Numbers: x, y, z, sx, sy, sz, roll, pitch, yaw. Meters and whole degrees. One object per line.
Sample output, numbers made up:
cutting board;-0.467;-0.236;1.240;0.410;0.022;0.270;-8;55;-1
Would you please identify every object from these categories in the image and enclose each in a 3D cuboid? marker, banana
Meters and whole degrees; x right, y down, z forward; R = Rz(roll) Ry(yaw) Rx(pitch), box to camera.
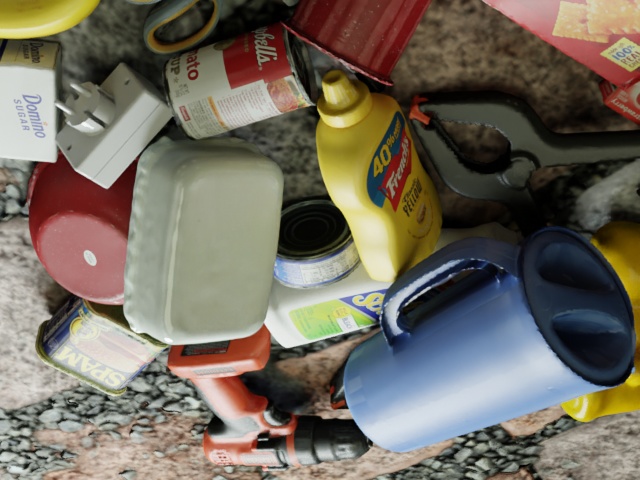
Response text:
marker;0.011;-0.155;0.818;0.020;0.020;0.121;-32;125;24
banana;-0.245;-0.182;0.783;0.197;0.037;0.070;0;115;-2

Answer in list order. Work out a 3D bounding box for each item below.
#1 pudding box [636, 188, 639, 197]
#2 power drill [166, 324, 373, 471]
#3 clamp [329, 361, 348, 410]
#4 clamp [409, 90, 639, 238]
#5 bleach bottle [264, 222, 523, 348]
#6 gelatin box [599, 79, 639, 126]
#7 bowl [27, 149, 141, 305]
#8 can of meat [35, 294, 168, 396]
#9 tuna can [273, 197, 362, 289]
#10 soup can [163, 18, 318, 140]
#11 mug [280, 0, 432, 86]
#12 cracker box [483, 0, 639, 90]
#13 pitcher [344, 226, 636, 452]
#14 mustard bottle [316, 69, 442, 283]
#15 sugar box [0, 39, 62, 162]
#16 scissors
pudding box;0.343;-0.042;0.909;0.113;0.039;0.090;21;128;-19
power drill;-0.055;0.159;1.055;0.185;0.057;0.187;-7;130;20
clamp;0.080;0.124;1.053;0.172;0.039;0.120;-18;128;15
clamp;0.171;-0.067;0.863;0.210;0.036;0.165;34;116;-10
bleach bottle;0.072;0.029;0.947;0.251;0.068;0.102;-14;148;10
gelatin box;0.279;-0.120;0.845;0.089;0.030;0.073;27;126;-22
bowl;-0.185;0.000;0.899;0.162;0.055;0.162;9;126;13
can of meat;-0.202;0.090;1.009;0.102;0.057;0.084;32;121;-26
tuna can;-0.006;0.001;0.912;0.086;0.086;0.034;-8;129;7
soup can;-0.060;-0.121;0.815;0.102;0.068;0.068;-15;130;13
mug;0.037;-0.166;0.762;0.117;0.093;0.081;8;115;-58
cracker box;0.187;-0.202;0.707;0.213;0.072;0.164;25;151;-23
pitcher;0.124;0.089;0.890;0.144;0.149;0.243;-14;166;-45
mustard bottle;0.042;-0.058;0.843;0.058;0.096;0.191;8;144;32
sugar box;-0.292;-0.115;0.833;0.176;0.048;0.093;4;132;-9
scissors;-0.071;-0.212;0.768;0.096;0.016;0.202;35;122;-27
